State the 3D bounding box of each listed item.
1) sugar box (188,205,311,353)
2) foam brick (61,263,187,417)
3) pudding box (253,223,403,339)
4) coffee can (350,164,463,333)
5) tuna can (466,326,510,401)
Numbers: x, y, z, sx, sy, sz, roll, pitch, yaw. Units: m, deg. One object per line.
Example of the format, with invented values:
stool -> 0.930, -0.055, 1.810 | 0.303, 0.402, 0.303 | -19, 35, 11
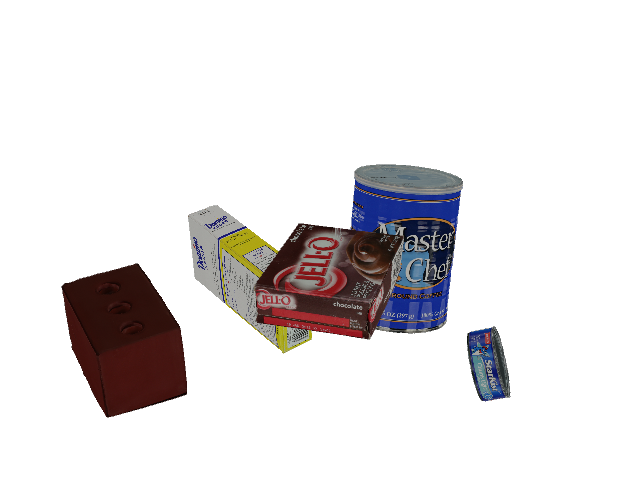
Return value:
sugar box -> -0.078, 0.039, 1.168 | 0.048, 0.093, 0.176 | -23, 40, -28
foam brick -> -0.121, 0.060, 0.655 | 0.052, 0.051, 0.078 | -16, 37, -23
pudding box -> 0.009, 0.029, 0.821 | 0.090, 0.039, 0.113 | 8, 26, 14
coffee can -> 0.078, 0.006, 1.022 | 0.103, 0.140, 0.103 | 4, 15, -1
tuna can -> 0.200, 0.147, 1.270 | 0.034, 0.086, 0.086 | -13, -3, 14
